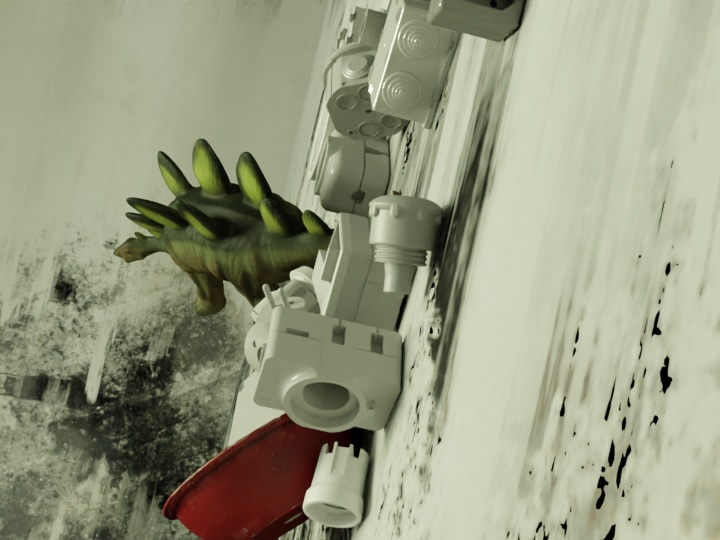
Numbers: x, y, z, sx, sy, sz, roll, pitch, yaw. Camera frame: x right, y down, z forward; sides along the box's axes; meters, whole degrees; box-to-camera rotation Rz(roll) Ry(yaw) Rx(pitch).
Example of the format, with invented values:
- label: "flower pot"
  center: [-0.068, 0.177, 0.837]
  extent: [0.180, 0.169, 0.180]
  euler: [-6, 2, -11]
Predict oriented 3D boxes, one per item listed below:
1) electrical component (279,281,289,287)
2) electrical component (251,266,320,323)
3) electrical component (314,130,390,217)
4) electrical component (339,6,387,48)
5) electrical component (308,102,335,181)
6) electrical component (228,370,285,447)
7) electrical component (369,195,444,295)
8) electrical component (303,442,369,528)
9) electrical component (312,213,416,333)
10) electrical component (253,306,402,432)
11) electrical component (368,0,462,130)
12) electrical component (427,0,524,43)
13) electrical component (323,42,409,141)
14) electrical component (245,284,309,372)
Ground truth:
- label: "electrical component"
  center: [-0.073, 0.088, 1.151]
  extent: [0.089, 0.062, 0.150]
  euler: [149, 133, -81]
- label: "electrical component"
  center: [-0.051, 0.034, 0.904]
  extent: [0.057, 0.058, 0.078]
  euler: [-43, -1, -19]
- label: "electrical component"
  center: [-0.008, -0.091, 1.007]
  extent: [0.095, 0.059, 0.053]
  euler: [-90, 15, -59]
- label: "electrical component"
  center: [0.012, -0.198, 1.030]
  extent: [0.078, 0.063, 0.121]
  euler: [111, 169, -45]
- label: "electrical component"
  center: [-0.011, -0.137, 1.099]
  extent: [0.108, 0.060, 0.108]
  euler: [-167, 90, -82]
- label: "electrical component"
  center: [-0.065, 0.130, 0.948]
  extent: [0.109, 0.056, 0.108]
  euler: [-43, 29, 40]
- label: "electrical component"
  center: [0.027, -0.016, 0.688]
  extent: [0.048, 0.048, 0.062]
  euler: [-177, 93, -82]
- label: "electrical component"
  center: [-0.015, 0.145, 0.729]
  extent: [0.040, 0.040, 0.046]
  euler: [114, 172, -53]
- label: "electrical component"
  center: [0.000, 0.000, 0.785]
  extent: [0.096, 0.061, 0.061]
  euler: [-96, 20, -68]
- label: "electrical component"
  center: [-0.021, 0.069, 0.713]
  extent: [0.055, 0.089, 0.050]
  euler: [-85, 11, -48]
- label: "electrical component"
  center: [0.041, -0.168, 0.834]
  extent: [0.099, 0.048, 0.099]
  euler: [-94, 20, -65]
- label: "electrical component"
  center: [0.070, -0.180, 0.637]
  extent: [0.076, 0.047, 0.083]
  euler: [173, 110, -82]
- label: "electrical component"
  center: [0.008, -0.155, 0.934]
  extent: [0.080, 0.080, 0.051]
  euler: [113, 162, -51]
- label: "electrical component"
  center: [-0.052, 0.046, 0.785]
  extent: [0.077, 0.044, 0.079]
  euler: [11, 127, 49]
